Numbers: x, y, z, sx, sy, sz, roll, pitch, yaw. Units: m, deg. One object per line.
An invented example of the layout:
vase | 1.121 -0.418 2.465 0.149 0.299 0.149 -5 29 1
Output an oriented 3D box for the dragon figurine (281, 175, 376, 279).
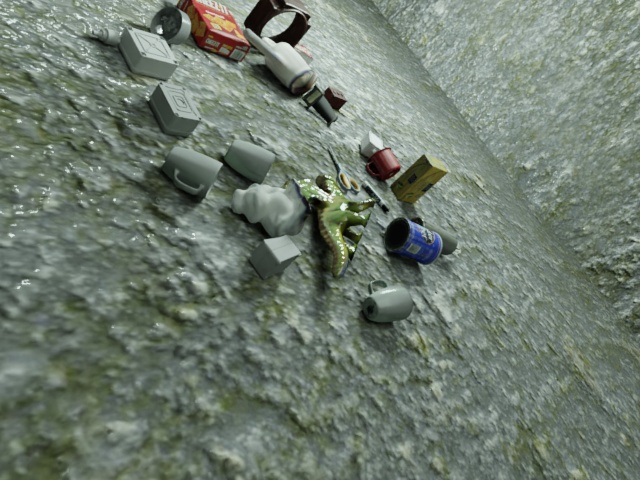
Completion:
dragon figurine | 0.004 -0.065 1.289 0.243 0.120 0.418 28 29 4

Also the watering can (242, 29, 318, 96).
watering can | -0.124 -0.582 1.689 0.225 0.103 0.350 48 19 4

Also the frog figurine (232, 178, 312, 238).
frog figurine | -0.113 -0.065 1.144 0.160 0.120 0.140 -13 66 -15
